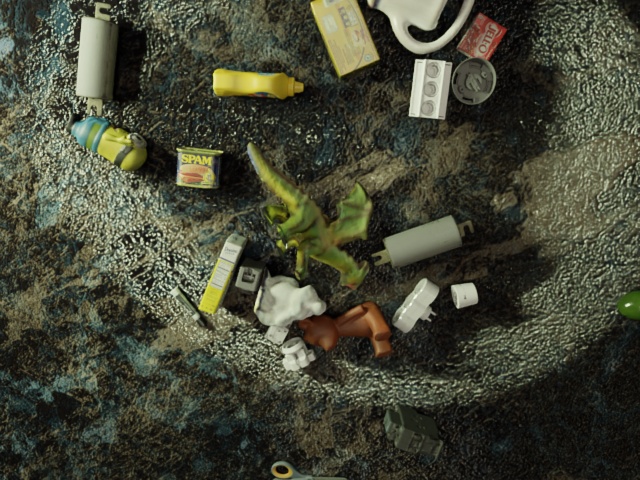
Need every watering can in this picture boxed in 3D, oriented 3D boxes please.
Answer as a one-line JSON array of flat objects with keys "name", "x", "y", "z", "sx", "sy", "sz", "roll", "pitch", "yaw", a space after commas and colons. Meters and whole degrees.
[{"name": "watering can", "x": 0.233, "y": -0.575, "z": 1.084, "sx": 0.224, "sy": 0.105, "sz": 0.345, "roll": 21, "pitch": 100, "yaw": -2}]

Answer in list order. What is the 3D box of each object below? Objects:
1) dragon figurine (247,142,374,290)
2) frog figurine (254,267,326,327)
[{"name": "dragon figurine", "x": 0.004, "y": -0.060, "z": 1.194, "sx": 0.244, "sy": 0.123, "sz": 0.407, "roll": -20, "pitch": 101, "yaw": -13}, {"name": "frog figurine", "x": -0.067, "y": 0.145, "z": 1.195, "sx": 0.159, "sy": 0.140, "sz": 0.120, "roll": 15, "pitch": 116, "yaw": -5}]
